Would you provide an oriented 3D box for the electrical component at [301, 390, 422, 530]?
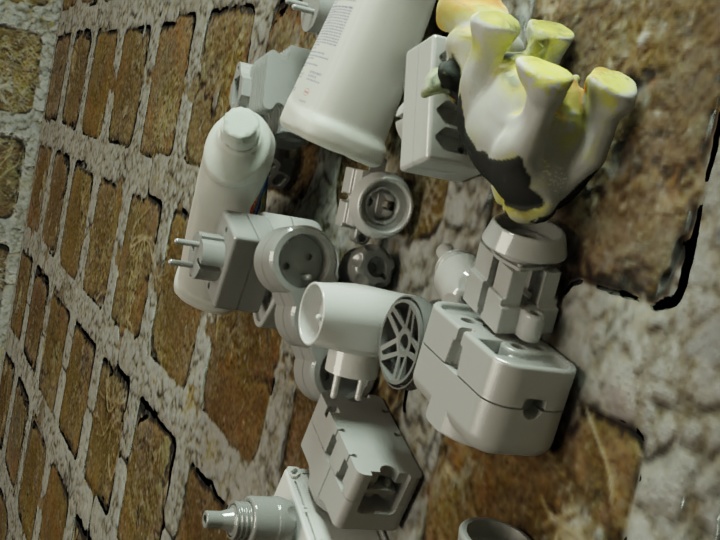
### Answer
[{"bbox_3d":[-0.002,0.134,0.746,0.055,0.050,0.089,-68,28,25],"label":"electrical component"}]

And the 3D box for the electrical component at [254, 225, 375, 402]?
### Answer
[{"bbox_3d":[-0.039,0.034,0.805,0.074,0.052,0.138,-1,111,67],"label":"electrical component"}]

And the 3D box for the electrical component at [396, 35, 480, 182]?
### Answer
[{"bbox_3d":[0.049,-0.101,0.717,0.076,0.047,0.083,-17,67,63],"label":"electrical component"}]

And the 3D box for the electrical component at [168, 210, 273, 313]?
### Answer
[{"bbox_3d":[-0.112,-0.009,0.846,0.065,0.077,0.047,-69,28,24],"label":"electrical component"}]

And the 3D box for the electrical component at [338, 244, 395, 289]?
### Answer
[{"bbox_3d":[0.000,0.000,0.802,0.061,0.035,0.035,170,107,-66],"label":"electrical component"}]

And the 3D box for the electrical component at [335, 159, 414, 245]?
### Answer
[{"bbox_3d":[0.011,-0.049,0.784,0.055,0.048,0.066,-152,72,-71],"label":"electrical component"}]

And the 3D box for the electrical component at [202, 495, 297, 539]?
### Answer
[{"bbox_3d":[-0.076,0.169,0.726,0.035,0.061,0.035,-31,55,59],"label":"electrical component"}]

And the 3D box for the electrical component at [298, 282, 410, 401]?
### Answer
[{"bbox_3d":[-0.003,0.052,0.741,0.044,0.077,0.079,27,107,64],"label":"electrical component"}]

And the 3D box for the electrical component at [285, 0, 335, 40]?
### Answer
[{"bbox_3d":[-0.024,-0.207,0.872,0.138,0.074,0.052,54,130,56],"label":"electrical component"}]

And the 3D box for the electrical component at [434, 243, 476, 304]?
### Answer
[{"bbox_3d":[0.062,0.004,0.671,0.061,0.035,0.035,-114,41,-53],"label":"electrical component"}]

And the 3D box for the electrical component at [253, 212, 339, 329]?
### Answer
[{"bbox_3d":[-0.055,0.003,0.888,0.053,0.059,0.095,-57,34,41],"label":"electrical component"}]

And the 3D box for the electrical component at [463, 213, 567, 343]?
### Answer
[{"bbox_3d":[0.089,0.001,0.605,0.066,0.048,0.055,-128,44,-57],"label":"electrical component"}]

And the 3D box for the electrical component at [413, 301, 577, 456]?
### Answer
[{"bbox_3d":[0.072,0.063,0.608,0.095,0.054,0.059,43,121,60],"label":"electrical component"}]

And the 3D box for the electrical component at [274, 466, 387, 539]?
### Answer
[{"bbox_3d":[-0.023,0.194,0.758,0.061,0.062,0.096,-67,29,27],"label":"electrical component"}]

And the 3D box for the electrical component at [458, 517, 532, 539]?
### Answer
[{"bbox_3d":[0.069,0.171,0.592,0.045,0.045,0.055,46,124,59],"label":"electrical component"}]

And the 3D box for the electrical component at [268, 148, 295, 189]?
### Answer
[{"bbox_3d":[-0.096,-0.119,1.002,0.058,0.078,0.057,-43,26,52],"label":"electrical component"}]
